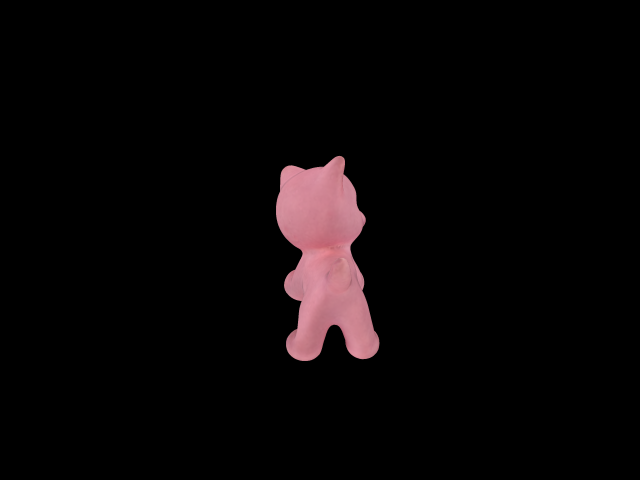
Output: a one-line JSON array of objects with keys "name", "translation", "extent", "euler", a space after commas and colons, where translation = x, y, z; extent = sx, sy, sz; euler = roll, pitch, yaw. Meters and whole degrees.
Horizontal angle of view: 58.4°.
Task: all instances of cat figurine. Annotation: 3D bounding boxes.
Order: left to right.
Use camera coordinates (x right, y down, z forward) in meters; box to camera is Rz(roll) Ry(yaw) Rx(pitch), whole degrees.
[{"name": "cat figurine", "translation": [0.004, 0.001, 0.400], "extent": [0.067, 0.118, 0.127], "euler": [-5, 35, -6]}]
